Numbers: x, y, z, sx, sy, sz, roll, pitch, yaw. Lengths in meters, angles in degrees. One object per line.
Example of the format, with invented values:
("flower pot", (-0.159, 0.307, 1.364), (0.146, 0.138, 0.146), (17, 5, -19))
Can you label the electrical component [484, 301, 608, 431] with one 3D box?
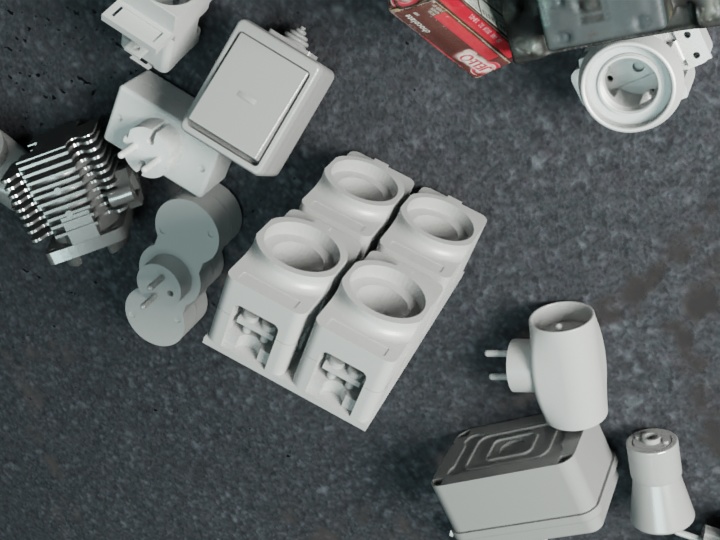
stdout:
("electrical component", (0.124, 0.065, 0.730), (0.079, 0.043, 0.077), (-2, 116, 24))

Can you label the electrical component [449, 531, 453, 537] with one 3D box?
("electrical component", (0.107, 0.212, 0.822), (0.078, 0.040, 0.040), (19, 123, 14))

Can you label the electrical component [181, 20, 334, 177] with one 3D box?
("electrical component", (-0.062, -0.114, 0.687), (0.062, 0.061, 0.096), (32, 98, 4))

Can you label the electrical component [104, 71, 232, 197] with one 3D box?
("electrical component", (-0.138, -0.087, 0.741), (0.083, 0.075, 0.047), (32, 125, 5))

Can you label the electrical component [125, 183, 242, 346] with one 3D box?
("electrical component", (-0.140, 0.004, 0.794), (0.052, 0.073, 0.138), (31, 125, 5))

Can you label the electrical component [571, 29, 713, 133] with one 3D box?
("electrical component", (0.156, -0.112, 0.608), (0.078, 0.057, 0.058), (-20, 107, 32))

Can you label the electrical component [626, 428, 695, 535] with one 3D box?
("electrical component", (0.204, 0.143, 0.740), (0.044, 0.044, 0.065), (-3, 111, 26))

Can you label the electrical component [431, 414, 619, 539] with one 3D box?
("electrical component", (0.118, 0.147, 0.758), (0.113, 0.078, 0.057), (-18, 106, 31))

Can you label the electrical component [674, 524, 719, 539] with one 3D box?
("electrical component", (0.253, 0.200, 0.746), (0.076, 0.047, 0.083), (17, 123, 15))

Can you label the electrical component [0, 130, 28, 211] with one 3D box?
("electrical component", (-0.284, -0.089, 0.812), (0.077, 0.043, 0.079), (35, 166, 3))

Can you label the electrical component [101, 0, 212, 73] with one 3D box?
("electrical component", (-0.127, -0.167, 0.697), (0.042, 0.081, 0.063), (34, 148, 3))

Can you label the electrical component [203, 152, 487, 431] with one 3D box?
("electrical component", (0.000, 0.000, 0.661), (0.105, 0.186, 0.060), (28, 125, 8))
